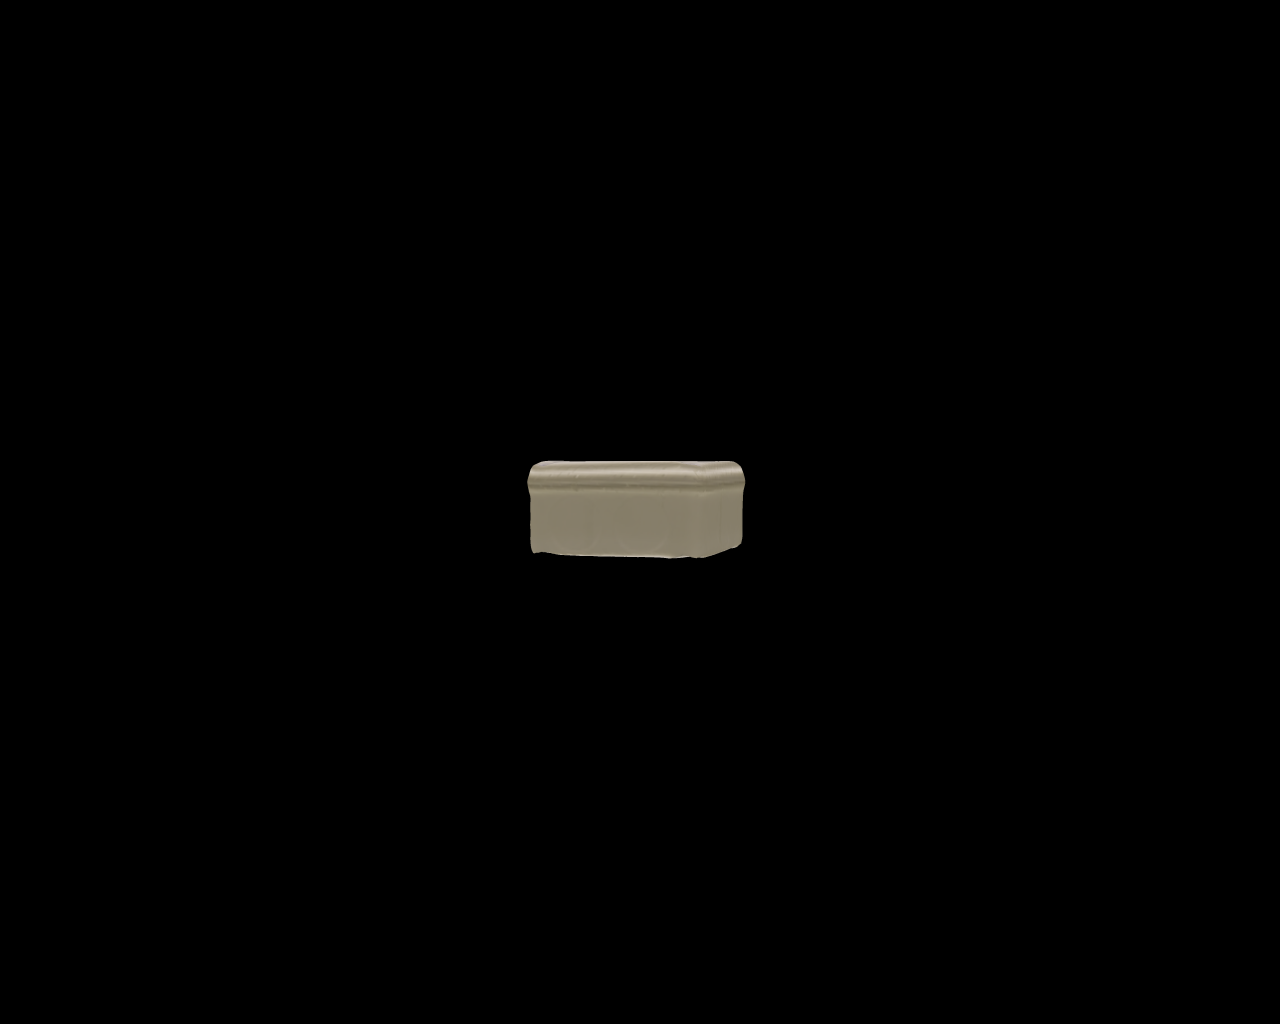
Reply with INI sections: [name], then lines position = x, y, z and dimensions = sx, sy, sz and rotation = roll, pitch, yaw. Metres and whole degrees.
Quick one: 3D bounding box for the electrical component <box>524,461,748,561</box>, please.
[electrical component]
position = 0.001, -0.003, 0.650
dimensions = 0.109, 0.056, 0.109
rotation = 1, 3, 20
